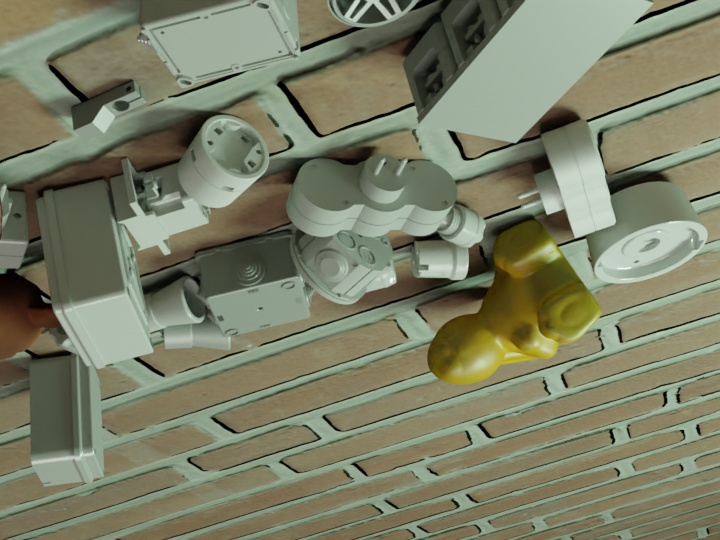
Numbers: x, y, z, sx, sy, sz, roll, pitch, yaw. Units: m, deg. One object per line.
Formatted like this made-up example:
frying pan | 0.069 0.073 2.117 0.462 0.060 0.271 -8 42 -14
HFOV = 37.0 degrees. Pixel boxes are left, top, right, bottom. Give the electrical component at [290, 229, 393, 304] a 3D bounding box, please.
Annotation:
electrical component | -0.016 -0.015 0.916 0.080 0.080 0.051 15 134 -42

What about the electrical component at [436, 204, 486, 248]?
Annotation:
electrical component | 0.082 -0.043 0.956 0.061 0.035 0.035 19 137 -41

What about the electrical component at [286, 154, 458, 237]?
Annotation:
electrical component | 0.015 -0.067 0.864 0.138 0.052 0.073 -1 149 -22

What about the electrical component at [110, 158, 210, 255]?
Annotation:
electrical component | -0.153 -0.052 0.830 0.064 0.042 0.081 -19 152 1

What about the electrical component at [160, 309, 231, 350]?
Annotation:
electrical component | -0.157 0.056 1.021 0.065 0.044 0.044 -3 150 -10

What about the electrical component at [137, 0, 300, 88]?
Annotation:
electrical component | -0.091 -0.159 0.653 0.096 0.061 0.061 -11 152 11

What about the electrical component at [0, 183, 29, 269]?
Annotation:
electrical component | -0.277 -0.041 0.787 0.066 0.047 0.076 3 148 -28

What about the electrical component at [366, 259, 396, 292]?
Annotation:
electrical component | 0.000 0.000 0.987 0.062 0.043 0.043 -15 151 5

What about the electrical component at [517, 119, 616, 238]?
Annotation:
electrical component | 0.172 -0.071 0.926 0.074 0.052 0.138 -19 151 10

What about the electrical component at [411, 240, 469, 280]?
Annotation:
electrical component | 0.074 -0.010 1.006 0.046 0.040 0.040 -1 149 -11

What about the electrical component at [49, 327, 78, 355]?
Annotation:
electrical component | -0.249 0.058 0.980 0.043 0.043 0.062 -23 151 16

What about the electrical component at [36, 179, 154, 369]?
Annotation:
electrical component | -0.205 0.004 0.837 0.056 0.108 0.108 -14 152 -6

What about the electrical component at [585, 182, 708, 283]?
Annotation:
electrical component | 0.263 -0.040 1.012 0.108 0.060 0.108 -11 151 -6

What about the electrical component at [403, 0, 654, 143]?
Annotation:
electrical component | 0.107 -0.161 0.728 0.089 0.061 0.150 6 146 -32

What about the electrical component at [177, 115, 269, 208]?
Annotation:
electrical component | -0.102 -0.078 0.792 0.055 0.055 0.047 8 148 -34

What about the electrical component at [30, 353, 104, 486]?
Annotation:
electrical component | -0.285 0.145 1.048 0.057 0.113 0.078 -6 151 -8

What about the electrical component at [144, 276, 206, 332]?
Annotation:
electrical component | -0.179 0.035 0.974 0.065 0.044 0.044 -17 152 16

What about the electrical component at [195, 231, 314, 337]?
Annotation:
electrical component | -0.094 0.015 0.966 0.100 0.048 0.099 -13 152 -2
